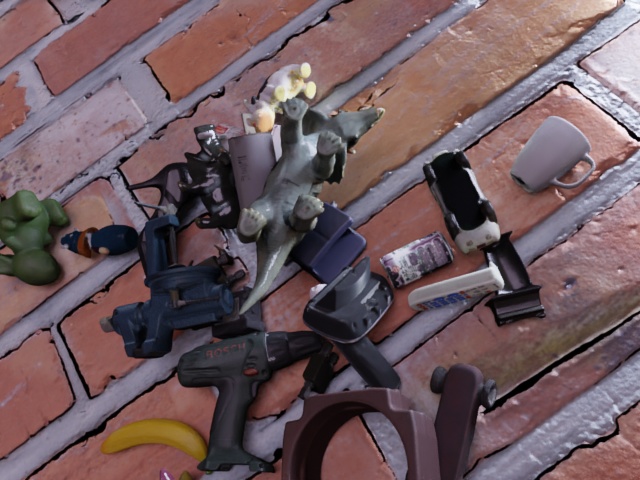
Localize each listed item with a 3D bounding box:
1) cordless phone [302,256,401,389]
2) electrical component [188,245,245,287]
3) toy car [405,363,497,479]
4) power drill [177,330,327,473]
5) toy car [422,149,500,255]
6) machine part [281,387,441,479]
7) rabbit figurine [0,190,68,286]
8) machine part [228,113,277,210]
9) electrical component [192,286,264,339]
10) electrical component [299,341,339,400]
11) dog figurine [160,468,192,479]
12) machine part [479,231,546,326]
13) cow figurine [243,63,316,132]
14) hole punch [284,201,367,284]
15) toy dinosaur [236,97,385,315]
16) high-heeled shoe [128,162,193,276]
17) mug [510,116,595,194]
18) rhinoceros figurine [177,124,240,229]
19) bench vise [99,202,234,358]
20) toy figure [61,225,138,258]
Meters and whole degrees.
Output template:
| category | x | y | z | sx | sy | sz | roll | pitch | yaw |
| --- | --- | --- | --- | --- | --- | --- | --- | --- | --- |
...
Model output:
| category | x | y | z | sx | sy | sz | roll | pitch | yaw |
| --- | --- | --- | --- | --- | --- | --- | --- | --- | --- |
| cordless phone | 0.076 | 0.132 | 0.808 | 0.184 | 0.146 | 0.089 | 51 | 132 | 0 |
| electrical component | -0.190 | 0.057 | 0.933 | 0.102 | 0.045 | 0.078 | -35 | 92 | 2 |
| toy car | 0.180 | 0.268 | 0.731 | 0.089 | 0.053 | 0.202 | 6 | 70 | 34 |
| power drill | -0.103 | 0.240 | 0.808 | 0.232 | 0.086 | 0.207 | -3 | 71 | 5 |
| toy car | 0.220 | -0.068 | 0.848 | 0.073 | 0.056 | 0.202 | -23 | 49 | 12 |
| machine part | 0.053 | 0.306 | 0.708 | 0.201 | 0.087 | 0.201 | -16 | 59 | 27 |
| rabbit figurine | -0.565 | 0.013 | 1.019 | 0.159 | 0.121 | 0.170 | -24 | 78 | -2 |
| machine part | -0.104 | -0.092 | 0.907 | 0.079 | 0.079 | 0.243 | -8 | 97 | 13 |
| electrical component | -0.153 | 0.127 | 0.885 | 0.119 | 0.047 | 0.075 | -22 | 61 | 25 |
| electrical component | -0.001 | 0.200 | 0.801 | 0.021 | 0.063 | 0.094 | 13 | 56 | 27 |
| dog figurine | -0.148 | 0.408 | 0.733 | 0.191 | 0.108 | 0.219 | -29 | 63 | 2 |
| machine part | 0.279 | 0.056 | 0.802 | 0.084 | 0.039 | 0.139 | -15 | 66 | 15 |
| cow figurine | -0.091 | -0.265 | 1.010 | 0.098 | 0.068 | 0.167 | 17 | 55 | 39 |
| hole punch | -0.002 | -0.003 | 0.880 | 0.116 | 0.092 | 0.142 | 37 | 85 | 29 |
| toy dinosaur | -0.041 | -0.065 | 0.821 | 0.131 | 0.192 | 0.405 | 25 | 74 | 8 |
| high-heeled shoe | -0.264 | -0.022 | 0.989 | 0.145 | 0.086 | 0.248 | -11 | 81 | -22 |
| mug | 0.359 | -0.118 | 0.835 | 0.107 | 0.080 | 0.110 | -45 | 69 | 7 |
| rhinoceros figurine | -0.187 | -0.108 | 0.946 | 0.112 | 0.073 | 0.190 | -19 | 88 | 22 |
| bench vise | -0.252 | 0.062 | 0.863 | 0.224 | 0.128 | 0.240 | -16 | 74 | 21 |
| toy figure | -0.418 | 0.004 | 1.010 | 0.155 | 0.064 | 0.057 | -5 | 104 | 19 |
